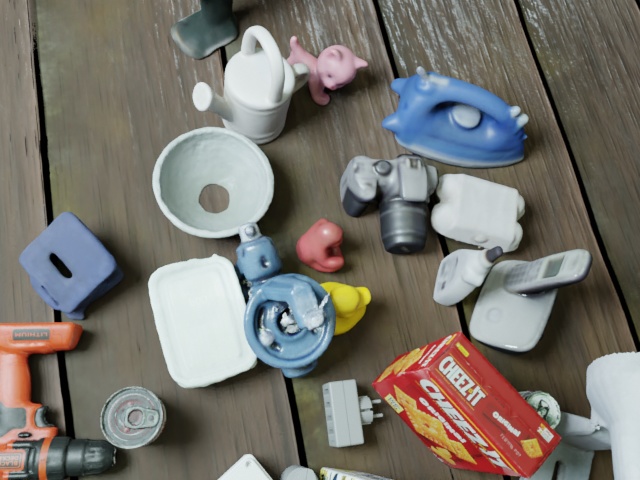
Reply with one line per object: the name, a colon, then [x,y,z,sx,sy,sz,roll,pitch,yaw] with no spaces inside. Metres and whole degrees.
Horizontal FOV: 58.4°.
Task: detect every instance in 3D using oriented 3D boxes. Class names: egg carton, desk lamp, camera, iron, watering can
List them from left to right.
watering can: [-0.092,-0.220,0.819,0.101,0.194,0.173,42,69,3]
camera: [0.111,-0.054,0.860,0.143,0.100,0.137,2,72,-11]
iron: [0.239,-0.198,0.913,0.258,0.141,0.119,16,70,-7]
egg carton: [0.248,-0.041,0.903,0.150,0.069,0.107,14,70,-8]
desk lamp: [0.379,0.262,0.755,0.118,0.213,0.203,23,69,-4]

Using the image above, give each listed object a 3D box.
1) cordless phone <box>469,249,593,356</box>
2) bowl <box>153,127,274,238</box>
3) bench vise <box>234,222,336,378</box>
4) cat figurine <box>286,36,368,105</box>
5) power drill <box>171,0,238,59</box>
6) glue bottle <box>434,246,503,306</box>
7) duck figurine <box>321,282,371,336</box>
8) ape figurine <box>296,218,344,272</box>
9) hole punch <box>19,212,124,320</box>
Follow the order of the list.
cordless phone: [0.301,0.084,0.811,0.094,0.185,0.148,27,69,-2]
bowl: [-0.152,-0.072,0.822,0.167,0.074,0.167,4,72,-11]
bench vise: [-0.059,0.072,0.718,0.122,0.219,0.207,-41,84,-21]
cat figurine: [0.005,-0.277,0.900,0.128,0.117,0.067,29,69,-2]
power drill: [-0.172,-0.368,0.842,0.230,0.208,0.075,-40,84,-21]
glue bottle: [0.213,0.041,0.812,0.037,0.173,0.078,20,69,-5]
duck figurine: [0.023,0.090,0.801,0.105,0.086,0.077,-12,75,-16]
ape figurine: [0.008,0.003,0.823,0.076,0.092,0.078,4,71,-11]
hole punch: [-0.322,0.035,0.741,0.101,0.091,0.108,-42,85,-21]
